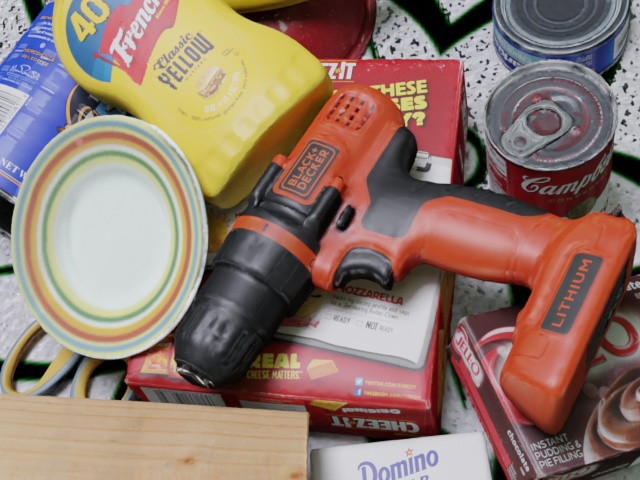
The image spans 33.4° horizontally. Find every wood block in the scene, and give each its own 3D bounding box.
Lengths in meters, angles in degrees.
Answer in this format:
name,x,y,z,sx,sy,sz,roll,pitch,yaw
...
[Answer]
name,x,y,z,sx,sy,sz,roll,pitch,yaw
wood block,-0.111,0.136,0.511,0.206,0.091,0.090,3,31,-1

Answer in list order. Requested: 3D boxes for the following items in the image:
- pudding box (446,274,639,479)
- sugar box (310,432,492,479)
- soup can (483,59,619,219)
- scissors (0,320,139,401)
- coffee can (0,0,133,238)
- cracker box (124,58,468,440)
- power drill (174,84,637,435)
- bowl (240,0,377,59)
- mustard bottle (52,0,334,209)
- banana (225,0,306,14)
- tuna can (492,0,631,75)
name,x,y,z,sx,sy,sz,roll,pitch,yaw
pudding box,0.133,0.073,0.543,0.113,0.039,0.090,-11,59,-21
sugar box,0.047,0.187,0.518,0.093,0.048,0.176,-7,58,7
soup can,0.126,-0.042,0.588,0.068,0.102,0.068,-5,62,9
scissors,-0.107,0.032,0.649,0.096,0.016,0.201,38,76,25
coffee can,-0.162,-0.073,0.666,0.103,0.103,0.140,24,70,22
cracker box,-0.004,0.001,0.612,0.164,0.072,0.213,3,62,12
power drill,0.042,0.020,0.516,0.188,0.057,0.184,23,68,22
bowl,-0.045,-0.163,0.716,0.162,0.055,0.162,-5,62,9
mustard bottle,-0.090,-0.112,0.593,0.192,0.058,0.096,42,90,16
banana,-0.058,-0.171,0.668,0.198,0.037,0.069,5,65,14
tuna can,0.152,-0.141,0.674,0.086,0.033,0.086,-5,62,10
